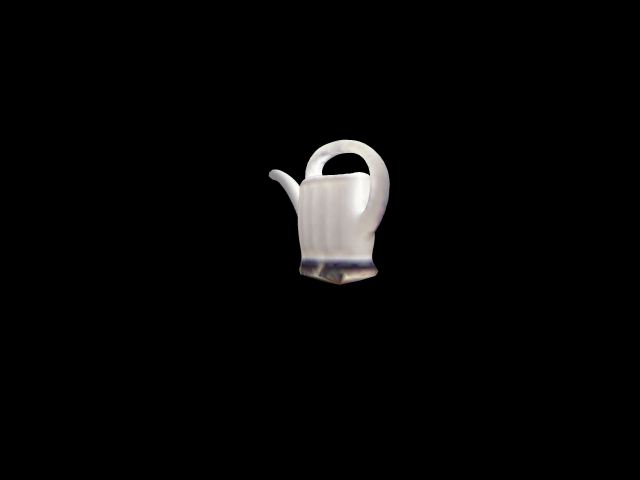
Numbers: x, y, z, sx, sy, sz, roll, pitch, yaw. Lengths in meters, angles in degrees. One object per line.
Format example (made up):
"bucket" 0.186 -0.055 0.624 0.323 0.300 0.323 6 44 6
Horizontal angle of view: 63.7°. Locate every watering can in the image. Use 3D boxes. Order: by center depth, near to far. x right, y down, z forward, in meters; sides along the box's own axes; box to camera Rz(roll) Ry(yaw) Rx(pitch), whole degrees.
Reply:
"watering can" 0.003 -0.043 0.850 0.104 0.225 0.347 2 -2 -31
